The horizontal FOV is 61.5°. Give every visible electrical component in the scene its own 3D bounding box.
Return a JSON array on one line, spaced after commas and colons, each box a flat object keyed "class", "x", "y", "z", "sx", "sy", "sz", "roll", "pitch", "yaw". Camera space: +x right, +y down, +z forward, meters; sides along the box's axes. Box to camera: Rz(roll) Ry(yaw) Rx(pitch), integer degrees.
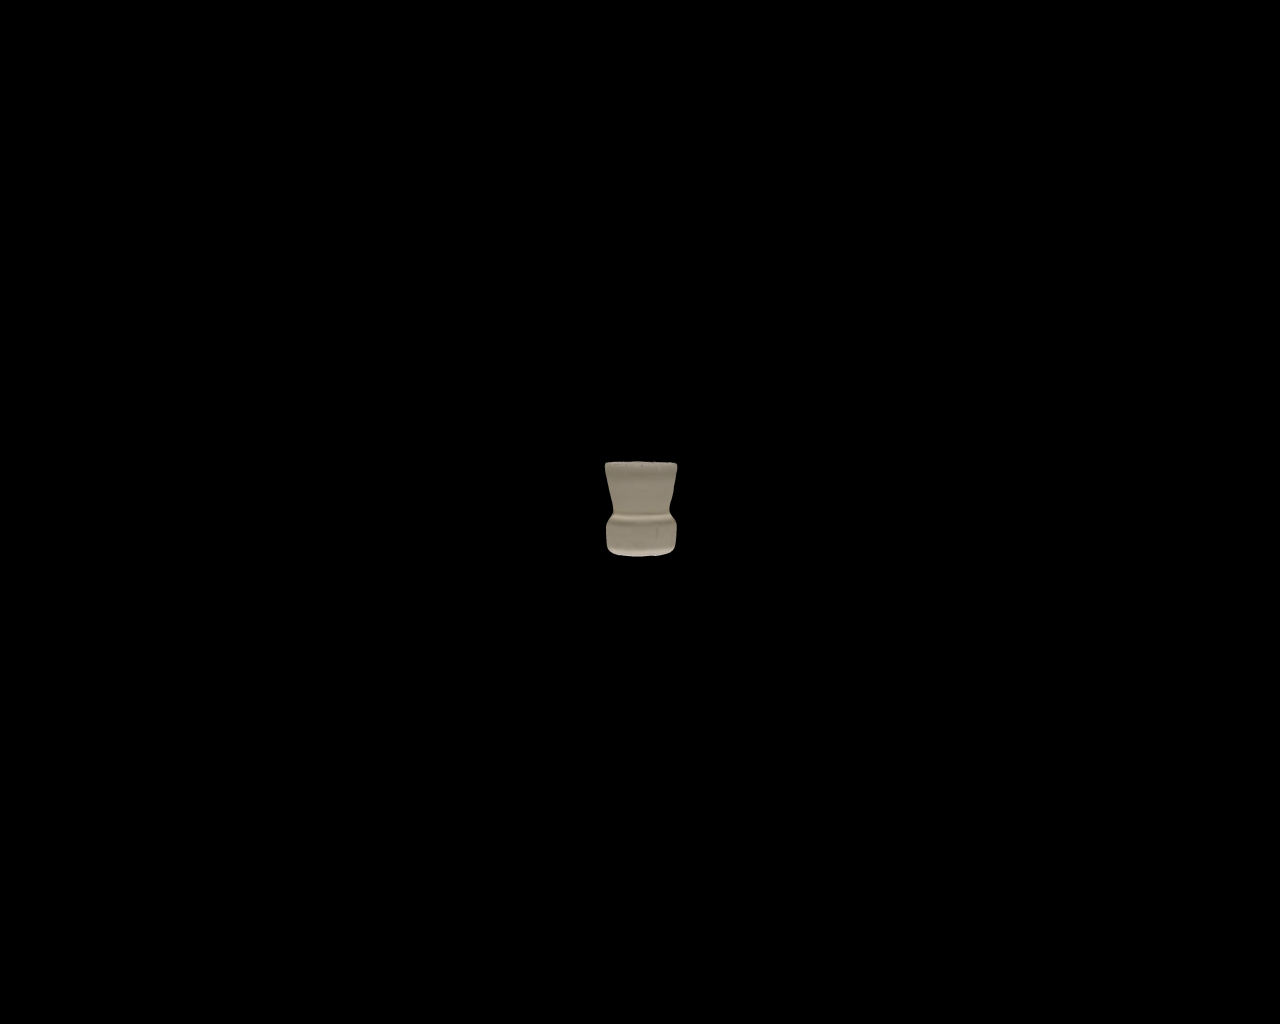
[{"class": "electrical component", "x": 0.001, "y": -0.003, "z": 0.650, "sx": 0.045, "sy": 0.055, "sz": 0.045, "roll": 0, "pitch": 5, "yaw": 0}]
